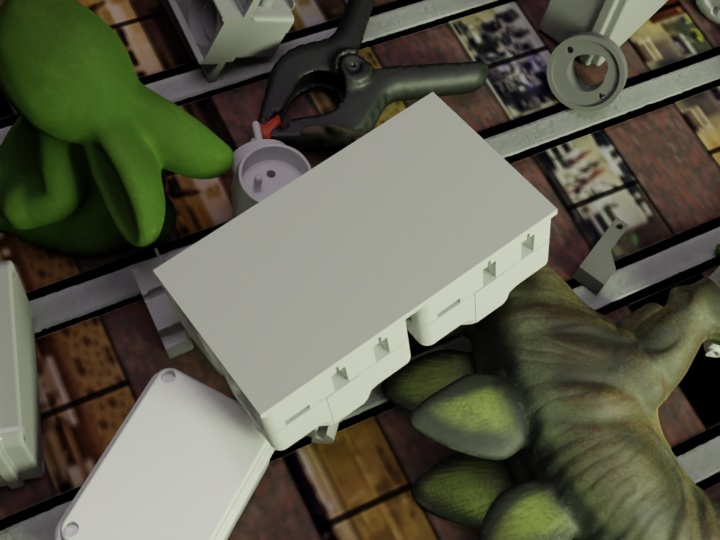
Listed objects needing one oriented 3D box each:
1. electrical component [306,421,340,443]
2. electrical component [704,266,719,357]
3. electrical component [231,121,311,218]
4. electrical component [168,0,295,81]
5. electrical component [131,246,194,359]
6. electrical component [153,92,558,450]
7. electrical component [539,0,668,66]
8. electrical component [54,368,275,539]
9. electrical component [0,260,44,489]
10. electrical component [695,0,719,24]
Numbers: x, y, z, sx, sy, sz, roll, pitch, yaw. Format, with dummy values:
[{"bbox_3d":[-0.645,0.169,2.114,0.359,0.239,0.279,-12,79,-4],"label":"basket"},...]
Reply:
[{"bbox_3d":[-0.026,0.073,0.626,0.040,0.040,0.046,16,68,-1],"label":"electrical component"},{"bbox_3d":[0.262,0.021,0.686,0.096,0.061,0.061,10,62,-4],"label":"electrical component"},{"bbox_3d":[-0.058,-0.054,0.664,0.044,0.077,0.079,-8,64,-13],"label":"electrical component"},{"bbox_3d":[-0.099,-0.203,0.740,0.063,0.078,0.121,-9,63,-38],"label":"electrical component"},{"bbox_3d":[-0.100,0.013,0.641,0.055,0.048,0.066,-23,68,-12],"label":"electrical component"},{"bbox_3d":[0.000,0.000,0.586,0.186,0.060,0.105,-34,60,-13],"label":"electrical component"},{"bbox_3d":[0.192,-0.220,0.773,0.056,0.108,0.109,40,64,14],"label":"electrical component"},{"bbox_3d":[-0.102,0.119,0.579,0.078,0.057,0.113,27,62,5],"label":"electrical component"},{"bbox_3d":[-0.209,0.058,0.581,0.057,0.078,0.113,-8,65,-10],"label":"electrical component"},{"bbox_3d":[0.292,-0.220,0.826,0.062,0.048,0.048,-32,72,-30],"label":"electrical component"}]
